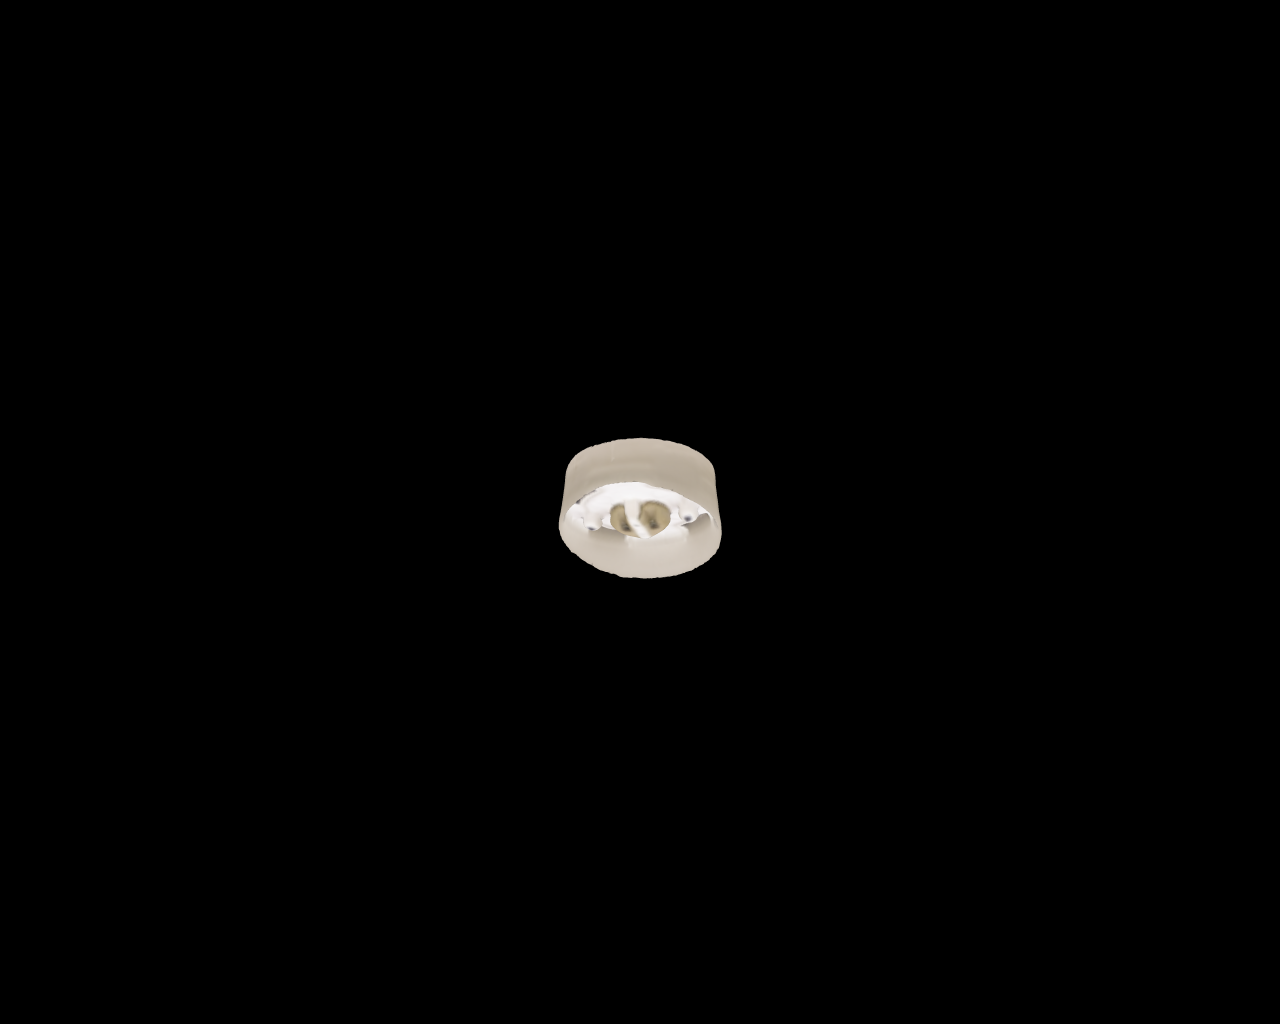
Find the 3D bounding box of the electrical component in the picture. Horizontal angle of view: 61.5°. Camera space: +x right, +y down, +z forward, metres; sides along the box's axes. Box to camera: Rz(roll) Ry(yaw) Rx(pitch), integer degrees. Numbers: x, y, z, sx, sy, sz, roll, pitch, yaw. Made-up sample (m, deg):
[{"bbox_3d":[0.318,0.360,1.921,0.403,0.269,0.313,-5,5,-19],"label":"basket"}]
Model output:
[{"bbox_3d":[0.001,-0.003,0.650,0.099,0.064,0.099,0,-23,0],"label":"electrical component"}]
